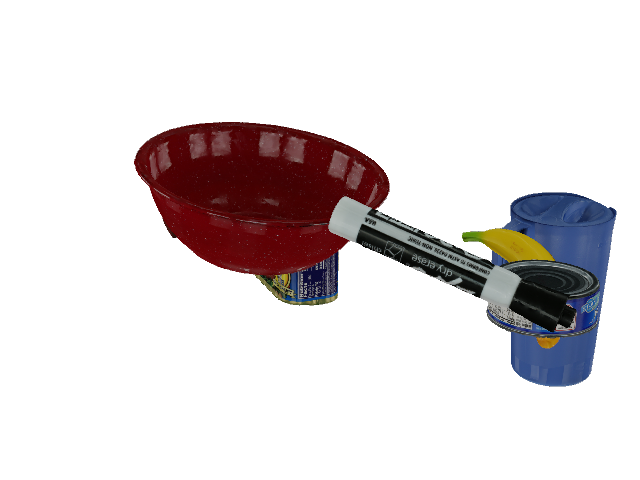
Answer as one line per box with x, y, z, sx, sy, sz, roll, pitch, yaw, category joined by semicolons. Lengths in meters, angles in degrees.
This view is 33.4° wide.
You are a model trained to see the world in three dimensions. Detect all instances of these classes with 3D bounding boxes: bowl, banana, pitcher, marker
-0.039;-0.023;0.684;0.162;0.055;0.162;6;25;-3;bowl
0.221;0.041;1.127;0.069;0.037;0.198;-29;38;-1;banana
0.303;0.067;1.405;0.149;0.243;0.145;5;21;13;pitcher
0.061;0.011;0.498;0.121;0.020;0.020;24;6;14;marker

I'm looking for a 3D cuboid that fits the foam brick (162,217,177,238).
-0.138;-0.042;1.196;0.078;0.053;0.051;-12;29;-13;foam brick

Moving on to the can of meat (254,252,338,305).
-0.022;0.000;0.907;0.057;0.084;0.102;-7;21;-20;can of meat

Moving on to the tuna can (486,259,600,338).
0.173;0.044;0.831;0.086;0.034;0.086;0;19;0;tuna can
